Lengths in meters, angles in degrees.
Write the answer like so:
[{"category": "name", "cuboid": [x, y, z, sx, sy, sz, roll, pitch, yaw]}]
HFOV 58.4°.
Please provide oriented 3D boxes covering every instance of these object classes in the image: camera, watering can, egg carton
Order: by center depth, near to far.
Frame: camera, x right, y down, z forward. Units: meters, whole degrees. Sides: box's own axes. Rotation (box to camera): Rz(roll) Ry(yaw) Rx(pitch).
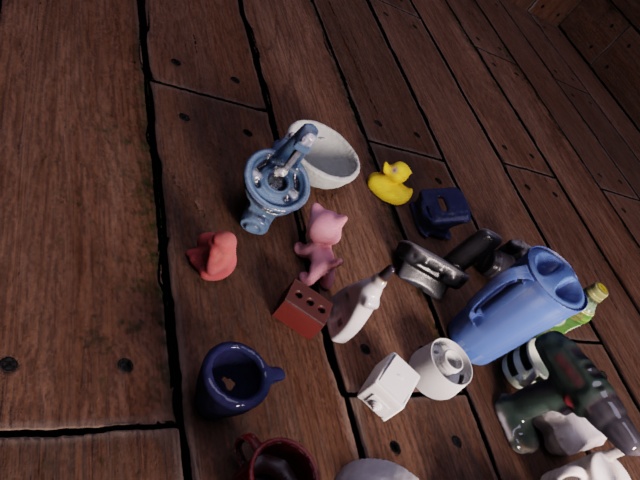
[{"category": "watering can", "cuboid": [0.468, 0.398, 0.932, 0.173, 0.193, 0.100, 8, 50, -33]}, {"category": "egg carton", "cuboid": [0.472, 0.346, 1.079, 0.151, 0.069, 0.107, 2, 53, -37]}, {"category": "camera", "cuboid": [0.428, 0.053, 1.288, 0.137, 0.100, 0.143, 22, 43, -20]}]

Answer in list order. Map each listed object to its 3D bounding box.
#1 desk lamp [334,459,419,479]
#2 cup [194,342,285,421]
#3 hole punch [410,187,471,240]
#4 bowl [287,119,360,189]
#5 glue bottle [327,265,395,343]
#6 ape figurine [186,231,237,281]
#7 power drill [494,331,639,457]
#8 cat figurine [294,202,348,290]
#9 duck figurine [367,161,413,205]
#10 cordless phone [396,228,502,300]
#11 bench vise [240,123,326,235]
[{"category": "desk lamp", "cuboid": [0.008, 0.352, 0.600, 0.118, 0.213, 0.204, 45, 40, 5]}, {"category": "cup", "cuboid": [-0.112, 0.192, 0.745, 0.118, 0.094, 0.091, 5, 51, -35]}, {"category": "hole punch", "cuboid": [0.269, -0.065, 1.279, 0.101, 0.091, 0.108, 11, 48, -30]}, {"category": "bowl", "cuboid": [-0.007, -0.161, 1.164, 0.168, 0.074, 0.167, 21, 43, -21]}, {"category": "glue bottle", "cuboid": [0.067, 0.093, 0.914, 0.037, 0.173, 0.078, 13, 47, -28]}, {"category": "ape figurine", "cuboid": [-0.156, 0.017, 0.872, 0.076, 0.092, 0.078, 24, 42, -18]}, {"category": "power drill", "cuboid": [0.408, 0.284, 0.977, 0.076, 0.208, 0.229, 7, 50, -33]}, {"category": "cat figurine", "cuboid": [0.009, 0.004, 0.993, 0.067, 0.117, 0.127, 9, 49, -32]}, {"category": "duck figurine", "cuboid": [0.168, -0.133, 1.266, 0.105, 0.086, 0.077, 30, 41, -12]}, {"category": "cordless phone", "cuboid": [0.247, 0.019, 1.112, 0.148, 0.184, 0.094, 26, 42, -16]}, {"category": "bench vise", "cuboid": [-0.068, -0.141, 0.985, 0.122, 0.219, 0.207, 14, 46, -27]}]
